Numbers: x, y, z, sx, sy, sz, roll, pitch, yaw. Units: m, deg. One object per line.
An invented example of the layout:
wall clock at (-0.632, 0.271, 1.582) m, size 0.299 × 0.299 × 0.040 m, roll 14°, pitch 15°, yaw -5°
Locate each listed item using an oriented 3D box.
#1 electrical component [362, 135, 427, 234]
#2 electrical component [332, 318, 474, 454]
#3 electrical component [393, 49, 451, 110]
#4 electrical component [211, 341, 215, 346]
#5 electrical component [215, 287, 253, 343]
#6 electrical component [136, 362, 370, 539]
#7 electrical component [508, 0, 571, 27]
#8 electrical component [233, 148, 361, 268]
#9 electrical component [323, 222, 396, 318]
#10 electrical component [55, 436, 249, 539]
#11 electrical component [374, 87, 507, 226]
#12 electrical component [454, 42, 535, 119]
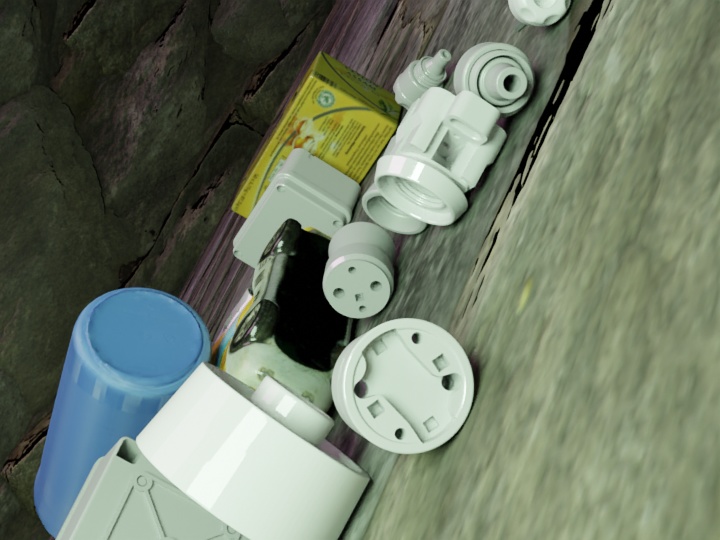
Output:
electrical component at (0.032, -0.057, 0.693) m, size 0.055 × 0.045 × 0.045 m, roll -65°, pitch 12°, yaw -27°
electrical component at (0.016, 0.050, 0.462) m, size 0.055 × 0.055 × 0.047 m, roll -62°, pitch 7°, yaw -10°
electrical component at (0.054, -0.159, 0.884) m, size 0.061 × 0.035 × 0.035 m, roll -44°, pitch 19°, yaw 50°
electrical component at (-0.130, 0.099, 0.979) m, size 0.081 × 0.064 × 0.042 m, roll -43°, pitch 21°, yaw 59°
electrical component at (-0.108, 0.065, 1.022) m, size 0.077 × 0.043 × 0.079 m, roll -58°, pitch 10°, yaw 11°
electrical component at (-0.045, 0.086, 0.517) m, size 0.060 × 0.108 × 0.108 m, roll -55°, pitch 10°, yaw -5°
electrical component at (0.107, -0.167, 0.659) m, size 0.035 × 0.035 × 0.061 m, roll -59°, pitch 8°, yaw 9°
electrical component at (-0.060, -0.045, 0.998) m, size 0.113 × 0.078 × 0.057 m, roll -51°, pitch 11°, yaw 40°
electrical component at (0.000, 0.000, 0.688) m, size 0.045 × 0.045 × 0.055 m, roll -56°, pitch 12°, yaw 24°
electrical component at (-0.123, 0.173, 0.631) m, size 0.056 × 0.109 × 0.108 m, roll -44°, pitch 19°, yaw 47°
electrical component at (0.044, -0.063, 0.620) m, size 0.057 × 0.058 × 0.078 m, roll -61°, pitch 10°, yaw -17°
electrical component at (0.079, -0.107, 0.612) m, size 0.043 × 0.043 × 0.062 m, roll -59°, pitch 12°, yaw 7°
